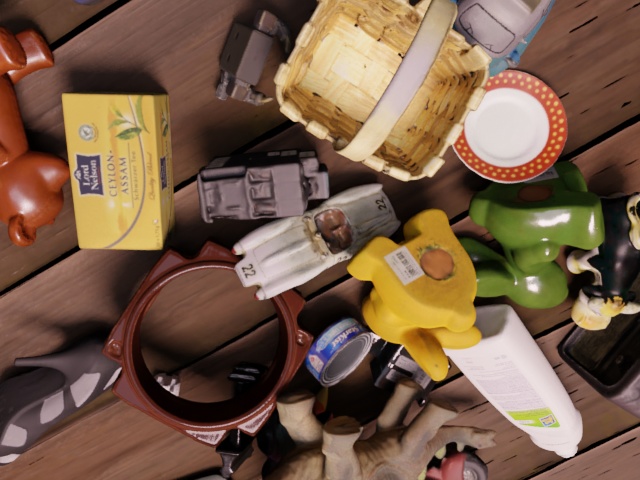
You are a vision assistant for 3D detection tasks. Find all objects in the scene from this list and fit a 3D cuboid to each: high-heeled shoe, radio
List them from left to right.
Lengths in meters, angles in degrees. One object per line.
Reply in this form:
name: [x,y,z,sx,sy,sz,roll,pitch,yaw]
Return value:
high-heeled shoe: [-0.336,0.212,0.701,0.145,0.086,0.248,7,130,-35]
radio: [0.402,0.092,0.629,0.073,0.131,0.229,30,104,-11]

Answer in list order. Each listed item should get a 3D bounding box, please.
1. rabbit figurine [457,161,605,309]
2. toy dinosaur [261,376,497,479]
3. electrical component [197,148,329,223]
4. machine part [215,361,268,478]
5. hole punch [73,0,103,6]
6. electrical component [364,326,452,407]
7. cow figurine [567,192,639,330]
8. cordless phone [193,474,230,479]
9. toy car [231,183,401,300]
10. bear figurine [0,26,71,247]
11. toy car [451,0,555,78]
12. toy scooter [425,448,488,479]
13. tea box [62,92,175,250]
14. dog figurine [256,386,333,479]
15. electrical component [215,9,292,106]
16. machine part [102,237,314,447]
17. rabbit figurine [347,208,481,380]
rabbit figurine: [0.238,0.018,0.616,0.159,0.121,0.170,-14,122,6]
toy dinosaur: [0.005,0.269,0.585,0.471,0.105,0.198,-1,101,-24]
electrical component: [-0.057,-0.062,0.583,0.134,0.115,0.058,-4,109,2]
machine part: [-0.100,0.231,0.698,0.039,0.084,0.138,10,95,24]
hole punch: [-0.224,-0.304,0.522,0.116,0.092,0.142,-24,102,2]
electrical component: [0.098,0.151,0.686,0.119,0.048,0.074,31,103,-11]
cow figurine: [0.338,0.028,0.617,0.068,0.098,0.167,2,95,-3]
cordless phone: [-0.173,0.406,0.688,0.147,0.184,0.088,-21,111,5]
toy car: [-0.001,-0.002,0.596,0.202,0.056,0.073,-25,86,-25]
bear figurine: [-0.314,-0.104,0.564,0.132,0.120,0.195,-26,107,3]
toy car: [0.188,-0.241,0.540,0.109,0.103,0.161,36,105,-12]
toy scooter: [0.140,0.361,0.737,0.135,0.075,0.183,13,103,-5]
tea box: [-0.219,-0.078,0.599,0.098,0.068,0.169,0,108,-1]
dog figurine: [-0.005,0.305,0.702,0.191,0.108,0.219,19,103,-6]
electrical component: [-0.070,-0.189,0.568,0.045,0.078,0.102,15,103,-33]
machine part: [-0.125,0.114,0.619,0.201,0.087,0.201,33,82,-10]
rabbit figurine: [0.108,0.069,0.608,0.122,0.173,0.162,-36,78,-30]
